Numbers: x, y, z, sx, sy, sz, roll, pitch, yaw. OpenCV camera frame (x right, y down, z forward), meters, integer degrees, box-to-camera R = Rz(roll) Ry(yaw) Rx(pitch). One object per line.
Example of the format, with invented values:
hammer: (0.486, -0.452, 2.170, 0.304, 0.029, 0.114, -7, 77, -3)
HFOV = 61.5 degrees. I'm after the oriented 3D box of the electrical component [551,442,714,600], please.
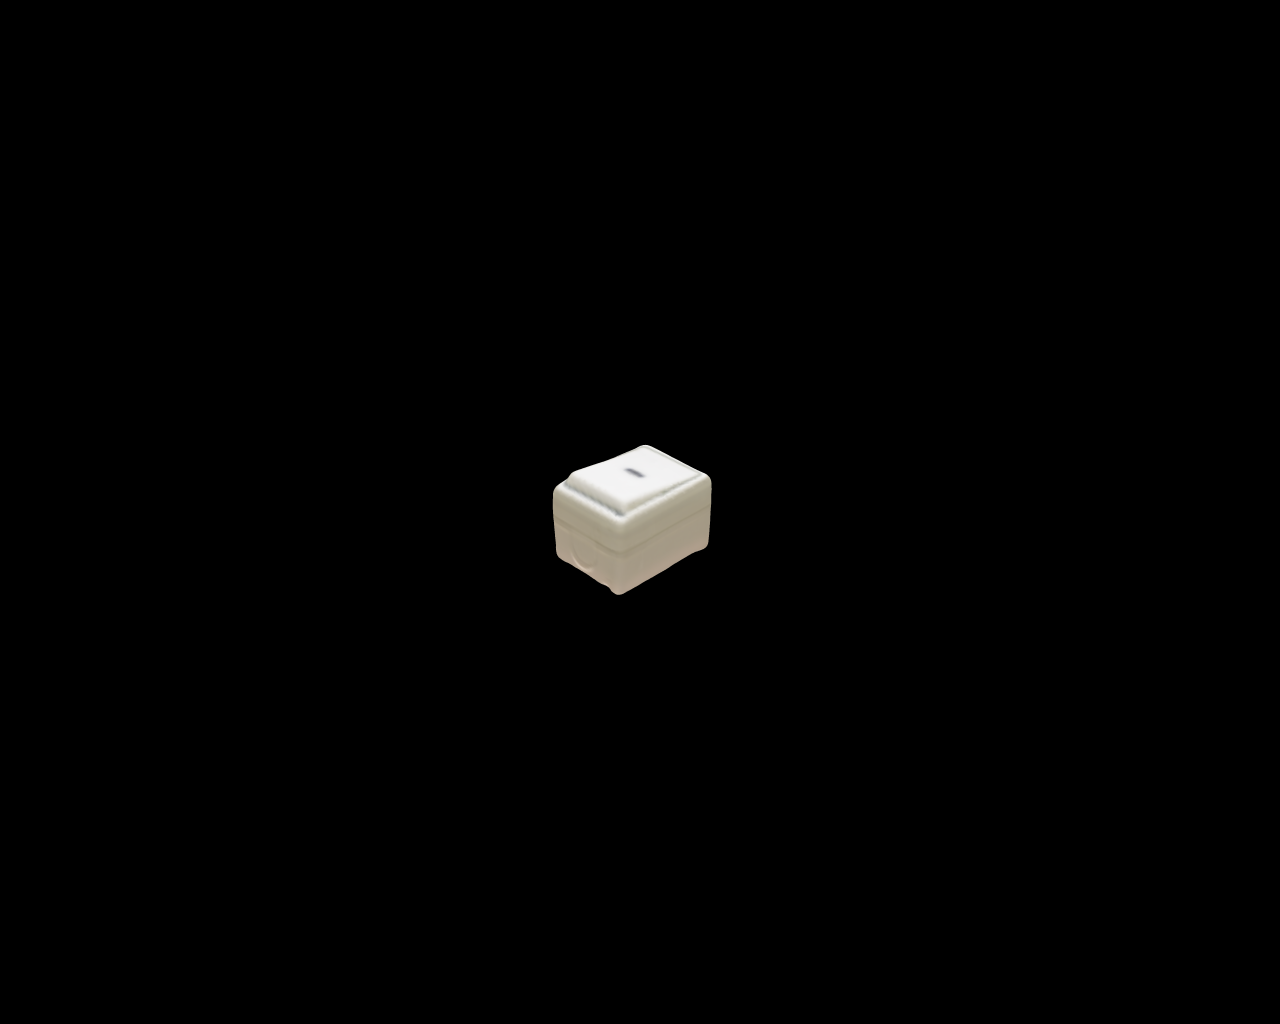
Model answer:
electrical component: (0.001, -0.003, 0.650, 0.096, 0.061, 0.062, -27, 42, -36)
